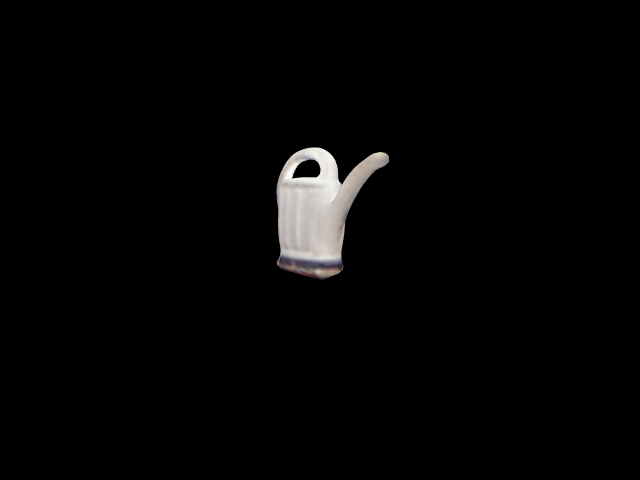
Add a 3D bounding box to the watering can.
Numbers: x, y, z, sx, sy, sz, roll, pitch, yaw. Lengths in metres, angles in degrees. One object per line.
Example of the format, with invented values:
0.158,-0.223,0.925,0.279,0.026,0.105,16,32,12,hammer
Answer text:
0.003,-0.043,0.850,0.104,0.223,0.348,-2,6,-27,watering can
